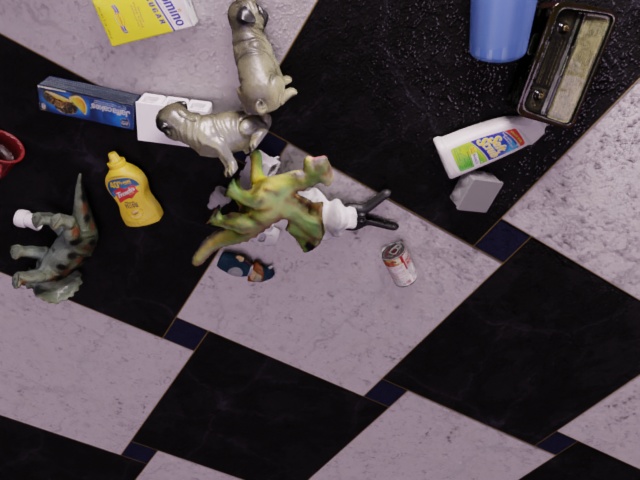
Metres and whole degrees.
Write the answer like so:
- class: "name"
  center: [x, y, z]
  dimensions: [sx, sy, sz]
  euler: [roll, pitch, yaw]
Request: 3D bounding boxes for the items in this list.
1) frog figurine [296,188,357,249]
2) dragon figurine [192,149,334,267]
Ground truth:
- class: "frog figurine"
  center: [0.004, -0.062, 1.234]
  dimensions: [0.159, 0.136, 0.124]
  euler: [-19, 17, -4]
- class: "dragon figurine"
  center: [-0.106, -0.042, 1.132]
  dimensions: [0.242, 0.402, 0.125]
  euler: [28, 32, -9]
